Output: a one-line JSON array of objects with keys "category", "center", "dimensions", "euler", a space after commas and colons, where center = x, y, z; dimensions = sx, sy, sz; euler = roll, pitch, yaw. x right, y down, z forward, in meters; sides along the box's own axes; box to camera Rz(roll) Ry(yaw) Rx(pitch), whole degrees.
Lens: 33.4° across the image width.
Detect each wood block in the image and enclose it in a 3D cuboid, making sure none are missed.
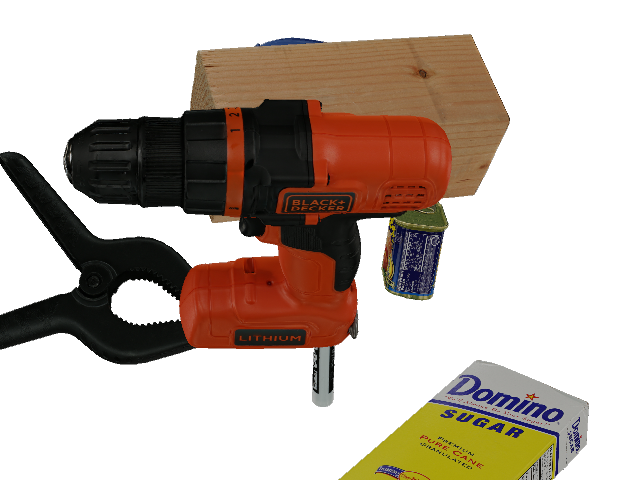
[{"category": "wood block", "center": [0.017, -0.083, 0.770], "dimensions": [0.205, 0.091, 0.090], "euler": [-7, -33, -17]}]

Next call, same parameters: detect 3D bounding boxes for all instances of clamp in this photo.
[{"category": "clamp", "center": [-0.165, 0.024, 0.771], "dimensions": [0.210, 0.164, 0.036], "euler": [9, -19, -3]}]

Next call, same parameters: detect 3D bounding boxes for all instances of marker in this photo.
[{"category": "marker", "center": [0.003, 0.091, 0.901], "dimensions": [0.020, 0.121, 0.020], "euler": [1, 36, -1]}]

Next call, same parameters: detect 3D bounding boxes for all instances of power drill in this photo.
[{"category": "power drill", "center": [-0.037, -0.003, 0.568], "dimensions": [0.184, 0.057, 0.188], "euler": [1, -29, -7]}]

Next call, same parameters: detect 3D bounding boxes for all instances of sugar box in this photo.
[{"category": "sugar box", "center": [0.093, 0.149, 0.705], "dimensions": [0.093, 0.048, 0.175], "euler": [20, 41, 36]}]

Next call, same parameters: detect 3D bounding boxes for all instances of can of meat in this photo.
[{"category": "can of meat", "center": [0.098, 0.007, 1.140], "dimensions": [0.057, 0.084, 0.102], "euler": [7, 19, -2]}]

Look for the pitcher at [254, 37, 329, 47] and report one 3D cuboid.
[{"category": "pitcher", "center": [-0.020, -0.133, 1.387], "dimensions": [0.144, 0.243, 0.149], "euler": [0, 24, -18]}]
